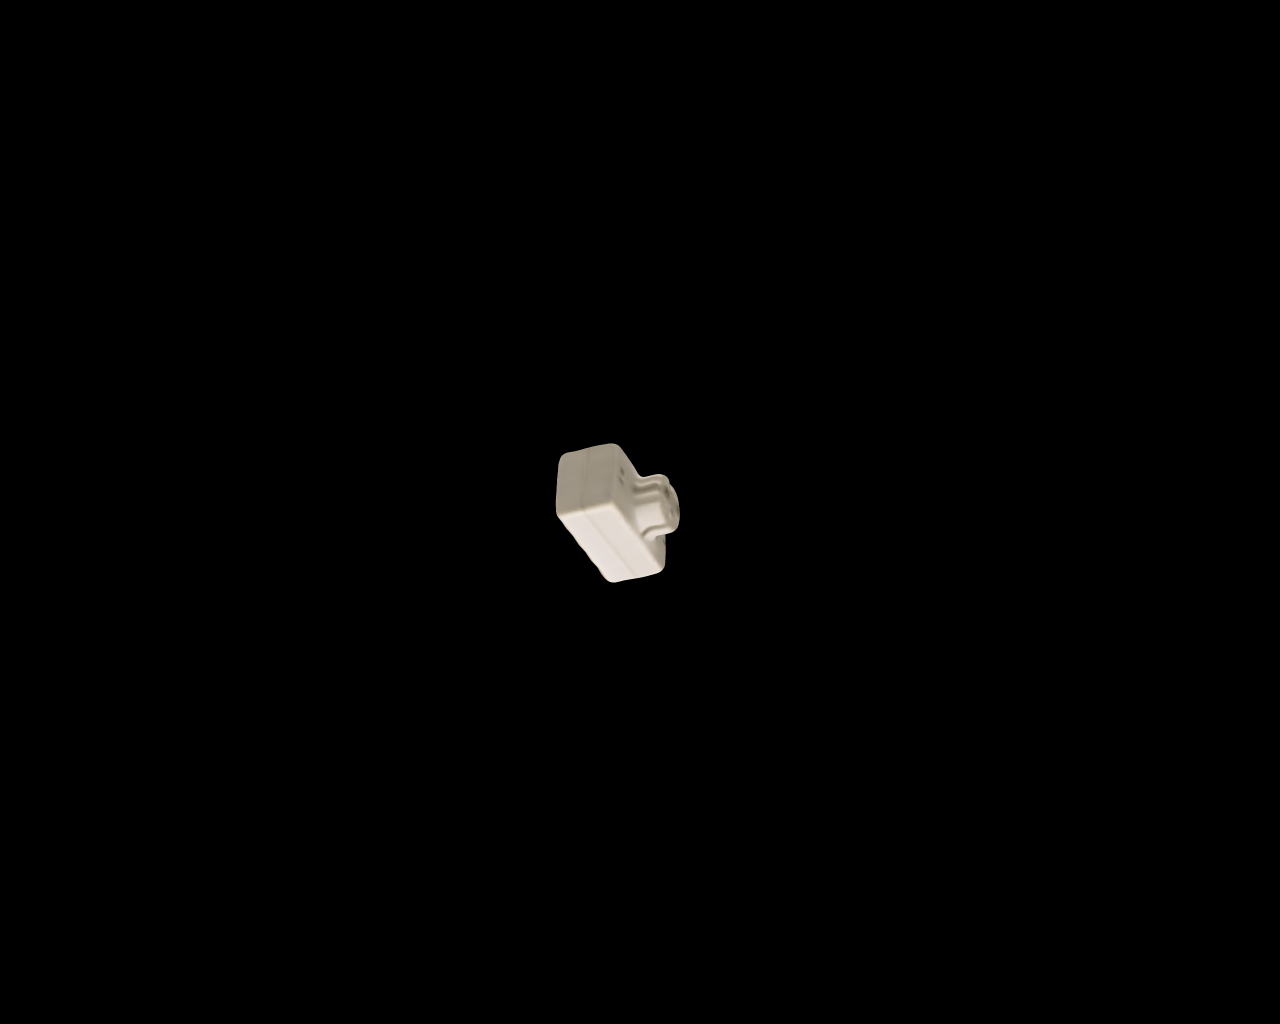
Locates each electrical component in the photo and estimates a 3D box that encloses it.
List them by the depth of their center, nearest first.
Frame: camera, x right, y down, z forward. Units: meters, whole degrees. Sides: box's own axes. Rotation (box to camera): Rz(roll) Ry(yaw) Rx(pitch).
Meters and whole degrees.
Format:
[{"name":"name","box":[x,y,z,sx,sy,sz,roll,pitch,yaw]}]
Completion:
[{"name":"electrical component","box":[0.001,-0.003,0.650,0.076,0.047,0.083,-13,-38,18]}]
